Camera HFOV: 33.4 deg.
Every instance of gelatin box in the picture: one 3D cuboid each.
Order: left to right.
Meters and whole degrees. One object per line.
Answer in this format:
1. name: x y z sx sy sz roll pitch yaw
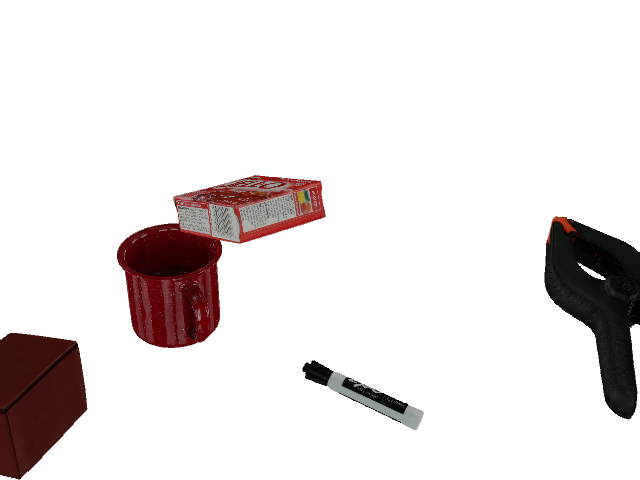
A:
1. gelatin box: -0.052 -0.025 0.759 0.073 0.030 0.089 -17 16 -32

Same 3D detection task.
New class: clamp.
1. clamp: 0.219 0.045 0.736 0.120 0.039 0.171 -3 45 -20

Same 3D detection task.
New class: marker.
1. marker: 0.038 0.143 0.998 0.121 0.020 0.020 24 6 15

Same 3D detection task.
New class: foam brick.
1. foam brick: -0.189 0.100 0.663 0.053 0.051 0.078 7 28 21

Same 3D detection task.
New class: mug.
1. mug: -0.127 0.048 0.955 0.093 0.081 0.117 -18 36 -26
